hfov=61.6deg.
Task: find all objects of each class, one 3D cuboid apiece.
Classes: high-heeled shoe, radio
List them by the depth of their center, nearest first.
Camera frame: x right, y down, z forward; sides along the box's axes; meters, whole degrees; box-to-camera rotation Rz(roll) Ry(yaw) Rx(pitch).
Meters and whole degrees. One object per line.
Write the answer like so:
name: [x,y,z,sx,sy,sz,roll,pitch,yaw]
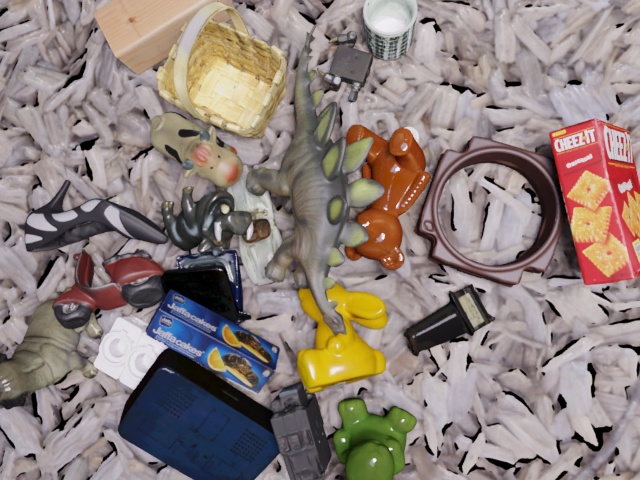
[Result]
radio: [-0.180,0.282,0.819,0.229,0.073,0.131,38,93,-14]
high-heeled shoe: [-0.383,-0.003,0.900,0.249,0.086,0.145,26,90,15]

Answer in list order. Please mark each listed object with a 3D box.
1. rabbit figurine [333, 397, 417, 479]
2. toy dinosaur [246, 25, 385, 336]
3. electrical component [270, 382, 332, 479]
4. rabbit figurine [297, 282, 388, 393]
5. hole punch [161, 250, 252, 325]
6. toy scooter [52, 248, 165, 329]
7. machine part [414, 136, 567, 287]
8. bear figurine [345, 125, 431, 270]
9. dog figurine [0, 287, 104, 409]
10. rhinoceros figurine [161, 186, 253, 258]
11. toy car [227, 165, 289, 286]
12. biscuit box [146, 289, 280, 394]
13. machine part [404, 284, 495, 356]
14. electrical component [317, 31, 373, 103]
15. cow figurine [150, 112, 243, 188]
rabbit figurine: [0.062,0.317,0.775,0.121,0.170,0.159,19,88,8]
toy dinosaur: [-0.008,-0.094,0.798,0.199,0.105,0.471,-27,67,38]
electrical component: [-0.029,0.289,0.817,0.058,0.115,0.134,-17,86,4]
rabbit figurine: [0.026,0.132,0.826,0.162,0.121,0.173,-20,65,2]
hole punch: [-0.185,0.079,0.876,0.142,0.092,0.115,-6,114,4]
toy scooter: [-0.349,0.061,0.888,0.184,0.075,0.135,-18,53,-13]
machine part: [0.261,-0.043,0.819,0.201,0.087,0.201,19,87,8]
bear figurine: [0.088,-0.062,0.826,0.120,0.131,0.195,18,84,38]
dog figurine: [-0.442,0.161,0.840,0.121,0.190,0.172,-13,83,6]
rhinoceros figurine: [-0.179,-0.027,0.836,0.190,0.073,0.112,-10,82,45]
toy car: [-0.105,-0.026,0.878,0.074,0.056,0.201,-17,84,6]
biscuit box: [-0.164,0.157,0.832,0.202,0.063,0.059,30,115,-11]
machine part: [0.196,0.130,0.840,0.139,0.039,0.084,-32,91,2]
electrical component: [0.043,-0.287,0.884,0.078,0.045,0.102,25,89,10]
cow figurine: [-0.193,-0.142,0.838,0.195,0.127,0.085,34,95,29]
